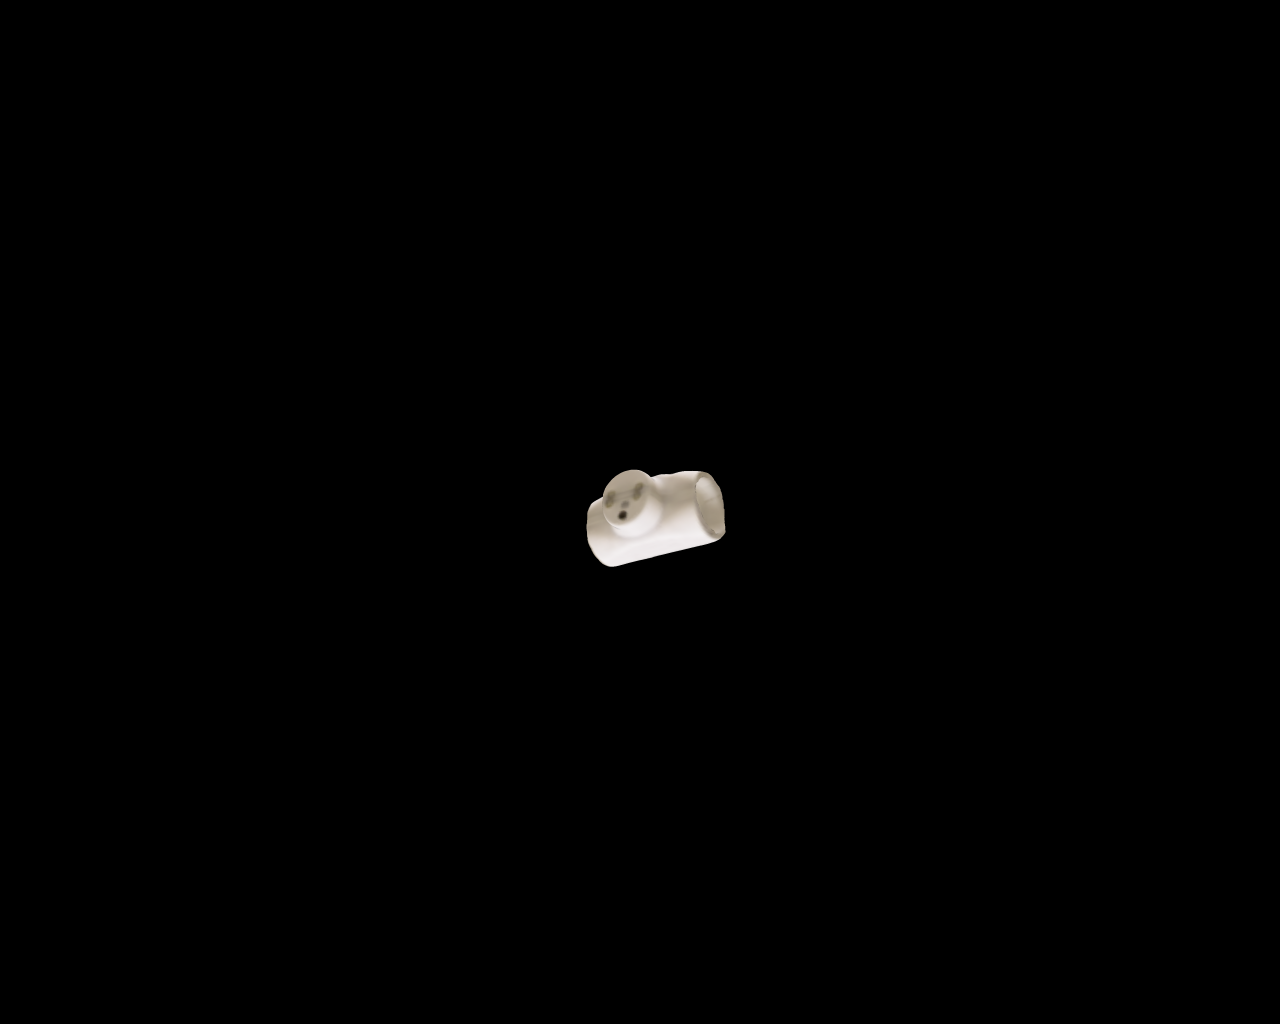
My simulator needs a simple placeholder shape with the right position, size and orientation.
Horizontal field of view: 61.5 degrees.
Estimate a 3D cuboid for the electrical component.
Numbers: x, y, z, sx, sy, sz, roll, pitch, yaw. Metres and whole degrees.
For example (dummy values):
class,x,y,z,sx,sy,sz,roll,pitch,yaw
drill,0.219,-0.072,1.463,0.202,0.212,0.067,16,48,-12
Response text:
class,x,y,z,sx,sy,sz,roll,pitch,yaw
electrical component,0.001,-0.003,0.650,0.077,0.044,0.079,-15,-32,27
